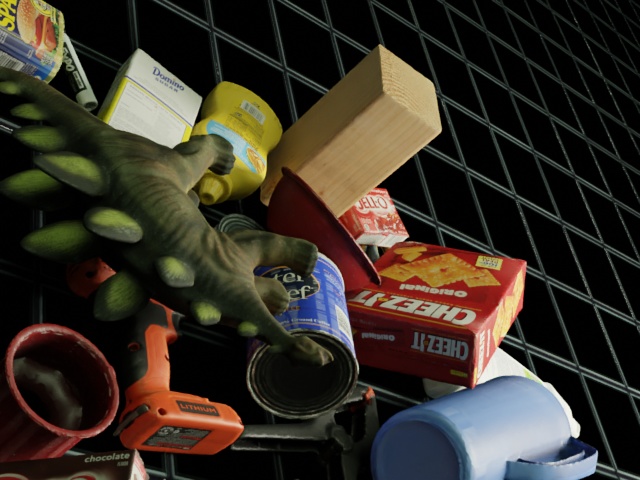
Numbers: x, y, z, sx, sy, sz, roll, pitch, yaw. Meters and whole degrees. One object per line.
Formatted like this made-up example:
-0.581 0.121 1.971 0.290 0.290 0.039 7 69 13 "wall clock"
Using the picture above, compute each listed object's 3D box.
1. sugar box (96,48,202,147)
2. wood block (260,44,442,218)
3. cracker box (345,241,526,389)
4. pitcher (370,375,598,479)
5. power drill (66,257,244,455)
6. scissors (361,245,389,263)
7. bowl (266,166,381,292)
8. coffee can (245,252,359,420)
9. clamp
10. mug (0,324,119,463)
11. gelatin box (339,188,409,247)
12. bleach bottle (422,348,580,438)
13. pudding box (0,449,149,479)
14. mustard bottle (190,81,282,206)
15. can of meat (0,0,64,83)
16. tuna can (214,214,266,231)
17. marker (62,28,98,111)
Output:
-0.184 -0.120 1.112 0.093 0.048 0.176 38 30 -20 "sugar box"
0.031 -0.110 1.216 0.090 0.206 0.091 31 36 -29 "wood block"
0.123 0.074 1.183 0.213 0.164 0.072 -39 134 -59 "cracker box"
0.162 0.213 1.072 0.242 0.149 0.145 3 52 -58 "pitcher"
-0.128 0.095 0.944 0.184 0.057 0.188 12 44 -40 "power drill"
0.037 -0.045 1.339 0.096 0.016 0.202 9 50 -47 "scissors"
-0.007 0.001 1.123 0.162 0.055 0.162 49 -5 6 "bowl"
-0.021 0.086 1.016 0.102 0.103 0.140 35 22 -23 "coffee can"
0.015 0.208 1.021 0.164 0.036 0.209 50 30 5 "clamp"
-0.203 0.120 0.795 0.093 0.082 0.117 56 32 10 "mug"
0.060 -0.030 1.306 0.089 0.030 0.073 6 52 -47 "gelatin box"
0.229 0.190 1.291 0.250 0.068 0.102 33 35 -29 "bleach bottle"
-0.179 0.193 0.725 0.090 0.113 0.039 -89 170 -47 "pudding box"
-0.101 -0.097 1.177 0.096 0.058 0.191 39 32 -17 "mustard bottle"
-0.300 -0.203 1.041 0.083 0.058 0.102 28 38 -36 "can of meat"
-0.081 0.017 1.106 0.086 0.034 0.086 32 35 -27 "tuna can"
-0.260 -0.186 1.109 0.020 0.020 0.121 2 55 -51 "marker"
